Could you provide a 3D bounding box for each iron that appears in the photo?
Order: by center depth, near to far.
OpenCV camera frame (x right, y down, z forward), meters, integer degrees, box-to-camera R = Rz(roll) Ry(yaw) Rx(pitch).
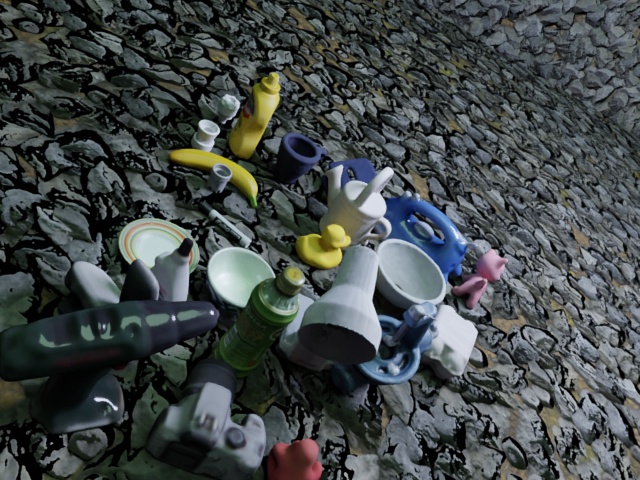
[{"bbox_3d":[0.222,-0.024,1.262,0.258,0.141,0.119,47,39,13],"label":"iron"}]

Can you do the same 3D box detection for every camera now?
[{"bbox_3d":[-0.136,0.230,0.763,0.143,0.100,0.137,26,39,-13],"label":"camera"}]

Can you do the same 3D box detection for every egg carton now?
[{"bbox_3d":[0.243,0.195,1.111,0.107,0.069,0.150,38,38,2],"label":"egg carton"}]

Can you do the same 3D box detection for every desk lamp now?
[{"bbox_3d":[0.019,0.119,0.903,0.118,0.213,0.203,27,39,-12],"label":"desk lamp"}]

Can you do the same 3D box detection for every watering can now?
[{"bbox_3d":[0.078,-0.078,1.166,0.173,0.194,0.101,30,38,-8],"label":"watering can"}]

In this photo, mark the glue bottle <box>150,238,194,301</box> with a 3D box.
[{"bbox_3d":[-0.216,0.053,0.825,0.078,0.173,0.037,43,39,9],"label":"glue bottle"}]

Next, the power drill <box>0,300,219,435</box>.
[{"bbox_3d":[-0.255,0.144,0.674,0.230,0.208,0.075,-1,51,-37],"label":"power drill"}]

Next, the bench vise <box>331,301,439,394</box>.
[{"bbox_3d":[0.133,0.153,0.949,0.121,0.219,0.208,44,39,10],"label":"bench vise"}]

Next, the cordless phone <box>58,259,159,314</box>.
[{"bbox_3d":[-0.269,0.065,0.763,0.147,0.185,0.094,47,39,14],"label":"cordless phone"}]

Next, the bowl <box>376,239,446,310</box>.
[{"bbox_3d":[0.168,0.083,1.165,0.168,0.074,0.167,21,41,-19],"label":"bowl"}]

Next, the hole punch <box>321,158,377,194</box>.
[{"bbox_3d":[0.068,-0.132,1.298,0.101,0.091,0.108,7,47,-32],"label":"hole punch"}]

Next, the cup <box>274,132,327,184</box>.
[{"bbox_3d":[-0.048,-0.170,1.245,0.118,0.095,0.091,-3,52,-39],"label":"cup"}]

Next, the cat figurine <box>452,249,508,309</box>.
[{"bbox_3d":[0.370,0.078,1.288,0.067,0.117,0.128,41,38,7],"label":"cat figurine"}]

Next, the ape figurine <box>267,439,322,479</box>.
[{"bbox_3d":[-0.030,0.302,0.776,0.077,0.092,0.076,42,38,8],"label":"ape figurine"}]

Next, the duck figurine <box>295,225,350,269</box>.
[{"bbox_3d":[0.010,0.004,1.118,0.105,0.086,0.077,12,44,-27],"label":"duck figurine"}]
